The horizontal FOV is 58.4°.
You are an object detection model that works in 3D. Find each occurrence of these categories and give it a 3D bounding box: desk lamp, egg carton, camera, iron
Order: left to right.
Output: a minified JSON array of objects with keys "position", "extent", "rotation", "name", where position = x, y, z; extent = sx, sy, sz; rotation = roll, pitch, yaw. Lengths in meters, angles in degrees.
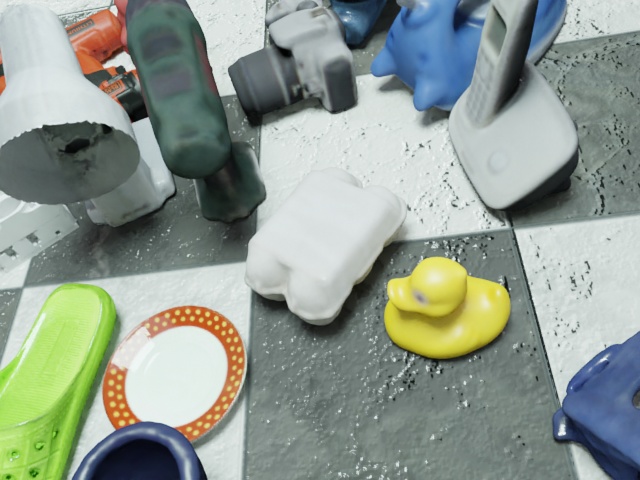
[{"position":[-0.232,-0.104,0.558],"extent":[0.118,0.214,0.203],"rotation":[-22,55,-3],"name":"desk lamp"},{"position":[-0.041,-0.212,0.660],"extent":[0.137,0.101,0.143],"rotation":[-22,55,-3],"name":"camera"},{"position":[0.005,0.002,0.525],"extent":[0.107,0.069,0.150],"rotation":[26,65,26],"name":"egg carton"},{"position":[0.179,-0.253,0.617],"extent":[0.258,0.142,0.118],"rotation":[-34,56,-12],"name":"iron"}]

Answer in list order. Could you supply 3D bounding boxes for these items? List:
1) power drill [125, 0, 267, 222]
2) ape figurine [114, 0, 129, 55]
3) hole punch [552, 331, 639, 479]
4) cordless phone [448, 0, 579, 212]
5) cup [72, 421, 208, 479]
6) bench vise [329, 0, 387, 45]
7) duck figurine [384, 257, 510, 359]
[{"position":[-0.121,-0.125,0.552],"extent":[0.075,0.209,0.229],"rotation":[-20,55,-2],"name":"power drill"},{"position":[-0.240,-0.291,0.762],"extent":[0.076,0.092,0.078],"rotation":[23,64,25],"name":"ape figurine"},{"position":[0.228,0.114,0.388],"extent":[0.109,0.091,0.100],"rotation":[-36,56,-12],"name":"hole punch"},{"position":[0.174,-0.129,0.507],"extent":[0.094,0.185,0.147],"rotation":[-18,54,0],"name":"cordless phone"},{"position":[-0.128,0.192,0.408],"extent":[0.117,0.095,0.091],"rotation":[-18,54,-1],"name":"cup"},{"position":[0.055,-0.378,0.680],"extent":[0.121,0.220,0.207],"rotation":[6,58,16],"name":"bench vise"},{"position":[0.102,0.046,0.464],"extent":[0.104,0.086,0.077],"rotation":[-6,55,8],"name":"duck figurine"}]
